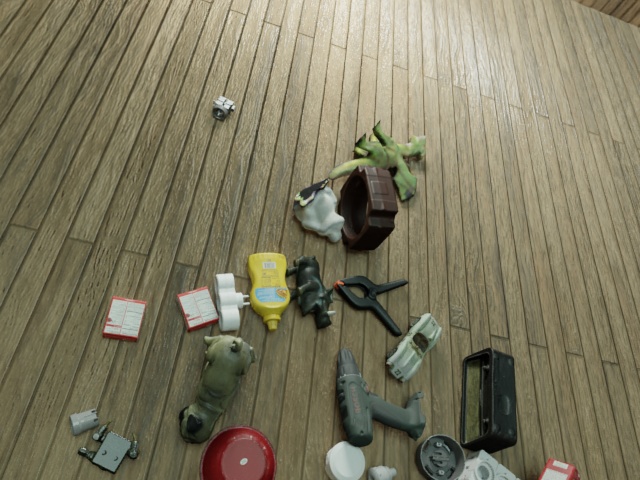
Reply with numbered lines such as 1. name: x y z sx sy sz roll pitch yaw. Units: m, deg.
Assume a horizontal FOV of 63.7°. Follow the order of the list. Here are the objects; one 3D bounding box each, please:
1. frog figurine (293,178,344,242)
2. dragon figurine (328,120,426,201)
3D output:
1. frog figurine: 0.004 -0.072 1.426 0.157 0.122 0.140 59 40 -25
2. dragon figurine: 0.208 -0.225 1.585 0.242 0.120 0.418 43 55 -2
